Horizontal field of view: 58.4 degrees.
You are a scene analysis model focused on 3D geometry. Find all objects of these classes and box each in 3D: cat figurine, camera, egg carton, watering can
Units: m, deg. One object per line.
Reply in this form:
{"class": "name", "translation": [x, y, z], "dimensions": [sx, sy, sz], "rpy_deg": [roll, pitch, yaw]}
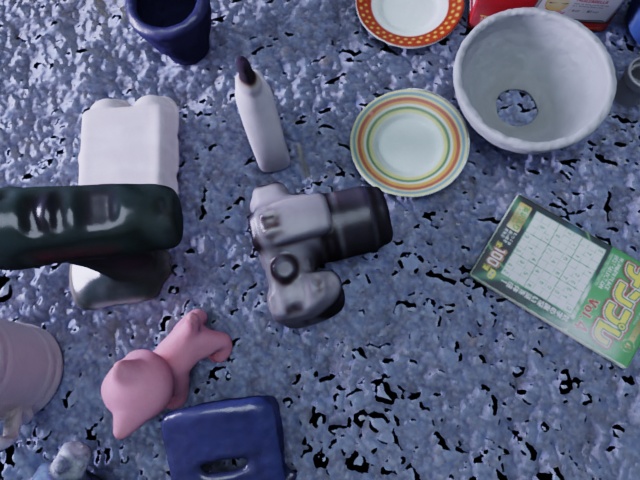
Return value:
{"class": "cat figurine", "translation": [-0.151, 0.119, 0.538], "dimensions": [0.067, 0.118, 0.128], "rpy_deg": [38, 79, 12]}
{"class": "camera", "translation": [0.005, 0.002, 0.573], "dimensions": [0.137, 0.101, 0.143], "rpy_deg": [-14, 74, -1]}
{"class": "egg carton", "translation": [-0.204, -0.086, 0.623], "dimensions": [0.107, 0.069, 0.150], "rpy_deg": [-5, 74, 1]}
{"class": "watering can", "translation": [-0.328, 0.108, 0.509], "dimensions": [0.172, 0.194, 0.101], "rpy_deg": [32, 78, 11]}

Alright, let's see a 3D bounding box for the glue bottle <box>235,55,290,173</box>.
{"class": "glue bottle", "translation": [-0.063, -0.133, 0.576], "dimensions": [0.037, 0.173, 0.078], "rpy_deg": [-18, 74, -2]}

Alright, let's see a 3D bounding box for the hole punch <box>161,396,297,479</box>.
{"class": "hole punch", "translation": [-0.082, 0.197, 0.527], "dimensions": [0.108, 0.091, 0.101], "rpy_deg": [-9, 74, 0]}

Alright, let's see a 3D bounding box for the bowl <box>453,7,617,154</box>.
{"class": "bowl", "translation": [0.223, -0.160, 0.622], "dimensions": [0.167, 0.075, 0.167], "rpy_deg": [-1, 74, 2]}

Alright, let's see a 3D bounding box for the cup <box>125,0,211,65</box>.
{"class": "cup", "translation": [-0.172, -0.252, 0.655], "dimensions": [0.117, 0.095, 0.092], "rpy_deg": [40, 80, 12]}

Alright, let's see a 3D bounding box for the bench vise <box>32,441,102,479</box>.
{"class": "bench vise", "translation": [-0.265, 0.263, 0.450], "dimensions": [0.121, 0.220, 0.207], "rpy_deg": [6, 75, 5]}

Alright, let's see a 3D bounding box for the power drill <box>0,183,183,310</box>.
{"class": "power drill", "translation": [-0.229, 0.008, 0.525], "dimensions": [0.229, 0.208, 0.075], "rpy_deg": [-10, 74, 0]}
